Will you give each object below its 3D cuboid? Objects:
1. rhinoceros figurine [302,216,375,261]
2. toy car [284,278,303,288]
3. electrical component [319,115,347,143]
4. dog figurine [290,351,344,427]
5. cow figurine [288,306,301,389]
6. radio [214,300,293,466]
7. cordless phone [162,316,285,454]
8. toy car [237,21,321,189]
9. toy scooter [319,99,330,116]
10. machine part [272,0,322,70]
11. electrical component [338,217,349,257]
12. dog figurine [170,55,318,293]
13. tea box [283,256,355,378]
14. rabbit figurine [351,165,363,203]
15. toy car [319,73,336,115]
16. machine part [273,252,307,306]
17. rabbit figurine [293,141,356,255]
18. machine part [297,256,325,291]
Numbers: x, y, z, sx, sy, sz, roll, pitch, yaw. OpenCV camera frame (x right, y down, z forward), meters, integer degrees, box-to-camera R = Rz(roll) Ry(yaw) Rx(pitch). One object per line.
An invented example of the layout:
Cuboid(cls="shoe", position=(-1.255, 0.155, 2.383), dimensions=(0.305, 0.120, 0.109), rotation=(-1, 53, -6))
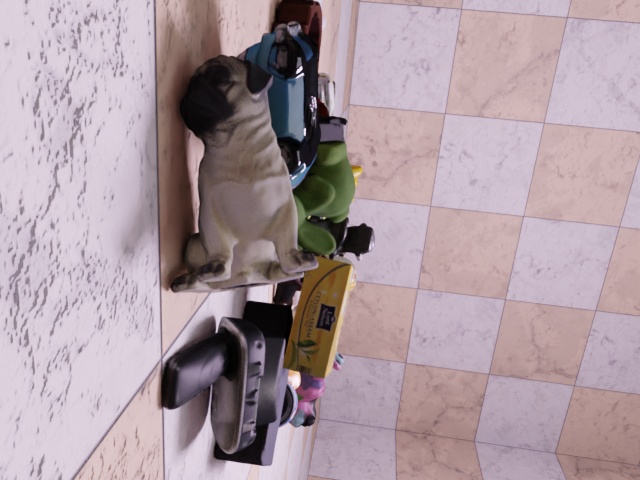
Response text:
Cuboid(cls="rhinoceros figurine", position=(-0.002, -0.003, 0.919), dimensions=(0.112, 0.191, 0.073), rotation=(57, 40, -53))
Cuboid(cls="toy car", position=(-0.053, 0.051, 0.918), dimensions=(0.202, 0.089, 0.053), rotation=(65, 36, -78))
Cuboid(cls="electrical component", position=(-0.015, -0.146, 0.926), dimensions=(0.058, 0.115, 0.134), rotation=(30, -56, 51))
Cuboid(cls="dog figurine", position=(-0.056, 0.332, 1.272), dimensions=(0.219, 0.191, 0.108), rotation=(-49, 178, 1))
Cuboid(cls="cow figurine", position=(-0.070, 0.219, 1.062), dimensions=(0.068, 0.098, 0.167), rotation=(41, 43, -29))
Cuboid(cls="radio", position=(-0.092, 0.220, 0.818), dimensions=(0.131, 0.073, 0.229), rotation=(88, 11, -64))
Cuboid(cls="cordless phone", position=(-0.112, 0.168, 0.578), dimensions=(0.184, 0.089, 0.146), rotation=(-12, 110, -73))
Cuboid(cls="toy car", position=(-0.056, -0.136, 0.549), dimensions=(0.109, 0.103, 0.161), rotation=(-66, 157, -60))
Cuboid(cls="toy scooter", position=(-0.017, -0.208, 1.036), dimensions=(0.184, 0.075, 0.135), rotation=(-38, 127, -70))
Cuboid(cls="machine part", position=(-0.037, -0.289, 0.844), dimensions=(0.179, 0.056, 0.179), rotation=(7, 91, -85))
Cuboid(cls="electrical component", position=(0.038, -0.009, 1.164), dimensions=(0.078, 0.045, 0.102), rotation=(-70, 166, -63))
Cuboid(cls="dog figurine", position=(-0.082, -0.052, 0.501), dimensions=(0.172, 0.121, 0.190), rotation=(-26, -109, 57))
Cuboid(cls="tea box", position=(0.001, 0.115, 0.813), dimensions=(0.098, 0.068, 0.169), rotation=(56, 49, -78))
Cuboid(cls="rabbit figurine", position=(0.008, -0.132, 1.192), dimensions=(0.173, 0.163, 0.121), rotation=(12, 97, -67))
Cuboid(cls="toy car", position=(-0.005, -0.265, 1.138), dimensions=(0.201, 0.074, 0.056), rotation=(90, 5, -54))
Cuboid(cls="machine part", position=(-0.058, 0.072, 1.053), dimensions=(0.039, 0.084, 0.138), rotation=(49, -49, 53))
Cuboid(cls="rabbit figurine", position=(-0.036, -0.054, 0.804), dimensions=(0.170, 0.121, 0.158), rotation=(-32, 116, -39))
Cuboid(cls="machine part", position=(-0.028, 0.011, 1.185), dimensions=(0.201, 0.087, 0.201), rotation=(68, 29, -77))
